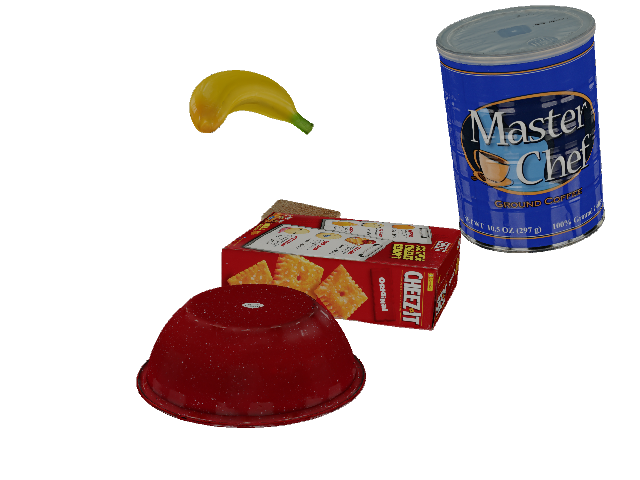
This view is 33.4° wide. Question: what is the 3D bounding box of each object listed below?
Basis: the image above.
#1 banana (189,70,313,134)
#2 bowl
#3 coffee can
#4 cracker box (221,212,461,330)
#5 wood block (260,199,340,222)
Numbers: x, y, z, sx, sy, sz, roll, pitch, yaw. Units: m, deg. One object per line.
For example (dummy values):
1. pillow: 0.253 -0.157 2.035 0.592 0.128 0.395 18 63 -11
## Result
1. banana: -0.070 -0.125 0.957 0.070 0.037 0.197 38 21 18
2. bowl: -0.048 0.070 0.743 0.162 0.055 0.162 0 17 0
3. coffee can: 0.138 -0.077 0.726 0.103 0.140 0.103 -9 26 4
4. cracker box: 0.025 0.029 1.089 0.214 0.072 0.164 6 15 15
5. wood block: -0.039 0.060 1.451 0.090 0.206 0.090 12 21 11
